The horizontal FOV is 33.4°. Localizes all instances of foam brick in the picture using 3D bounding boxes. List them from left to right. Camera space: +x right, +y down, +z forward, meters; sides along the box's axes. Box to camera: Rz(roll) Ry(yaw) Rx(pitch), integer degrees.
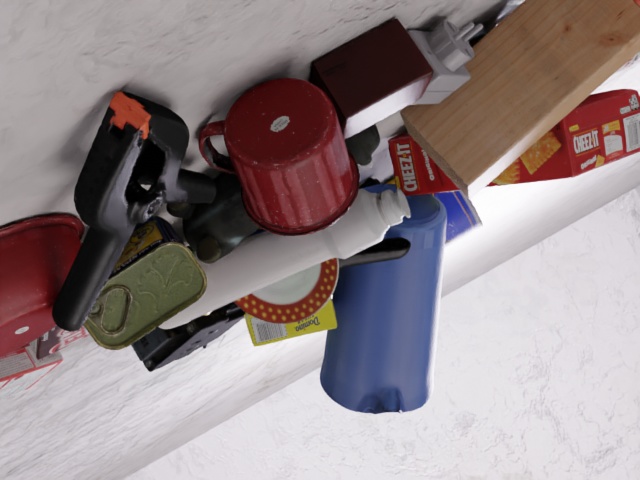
[{"bbox_3d":[0.037,-0.121,0.811,0.078,0.053,0.051,-29,169,-9],"label":"foam brick"}]

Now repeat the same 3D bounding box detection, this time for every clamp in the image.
[{"bbox_3d":[-0.133,-0.024,0.727,0.164,0.036,0.210,-49,168,-19],"label":"clamp"},{"bbox_3d":[-0.007,0.001,1.063,0.171,0.120,0.039,-28,-159,4],"label":"clamp"}]

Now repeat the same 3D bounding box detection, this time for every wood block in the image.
[{"bbox_3d":[0.179,-0.141,0.939,0.206,0.090,0.090,-42,169,4],"label":"wood block"}]

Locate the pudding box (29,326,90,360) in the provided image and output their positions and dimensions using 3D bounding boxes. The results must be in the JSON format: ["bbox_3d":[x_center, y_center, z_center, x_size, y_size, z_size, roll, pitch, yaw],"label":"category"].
[{"bbox_3d":[-0.221,0.064,0.965,0.090,0.039,0.114,-27,168,-22],"label":"pudding box"}]

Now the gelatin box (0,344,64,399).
[{"bbox_3d":[-0.311,0.133,1.058,0.073,0.030,0.089,-37,168,34],"label":"gelatin box"}]

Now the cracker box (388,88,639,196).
[{"bbox_3d":[0.204,-0.102,1.107,0.214,0.072,0.163,-3,-168,44],"label":"cracker box"}]

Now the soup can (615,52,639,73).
[{"bbox_3d":[0.282,-0.200,1.100,0.102,0.068,0.069,-23,166,-44],"label":"soup can"}]

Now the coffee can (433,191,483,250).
[{"bbox_3d":[0.122,-0.023,1.361,0.140,0.103,0.103,-32,169,2],"label":"coffee can"}]

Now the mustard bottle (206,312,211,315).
[{"bbox_3d":[-0.089,0.029,1.125,0.191,0.058,0.096,-30,169,-9],"label":"mustard bottle"}]

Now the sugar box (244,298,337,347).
[{"bbox_3d":[-0.036,0.061,1.182,0.093,0.048,0.176,-12,-167,0],"label":"sugar box"}]

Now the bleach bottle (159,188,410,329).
[{"bbox_3d":[-0.037,0.008,0.971,0.251,0.068,0.102,-21,-173,18],"label":"bleach bottle"}]

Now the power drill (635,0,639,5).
[{"bbox_3d":[0.314,-0.271,0.901,0.184,0.057,0.187,-29,167,6],"label":"power drill"}]

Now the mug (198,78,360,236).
[{"bbox_3d":[-0.034,-0.065,0.778,0.081,0.117,0.093,71,34,-57],"label":"mug"}]

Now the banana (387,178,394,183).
[{"bbox_3d":[0.073,-0.040,1.284,0.197,0.037,0.070,-37,-178,-12],"label":"banana"}]

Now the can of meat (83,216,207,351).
[{"bbox_3d":[-0.151,0.032,0.872,0.102,0.057,0.084,-34,-154,-5],"label":"can of meat"}]

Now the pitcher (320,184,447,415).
[{"bbox_3d":[0.072,0.060,1.197,0.144,0.149,0.243,-28,132,-45],"label":"pitcher"}]

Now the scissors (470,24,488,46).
[{"bbox_3d":[0.134,-0.161,0.998,0.096,0.016,0.201,-37,169,24],"label":"scissors"}]

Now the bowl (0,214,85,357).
[{"bbox_3d":[-0.238,0.047,0.799,0.162,0.055,0.162,-31,170,-6],"label":"bowl"}]

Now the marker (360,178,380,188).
[{"bbox_3d":[0.024,-0.036,1.259,0.121,0.020,0.020,-37,168,28],"label":"marker"}]
